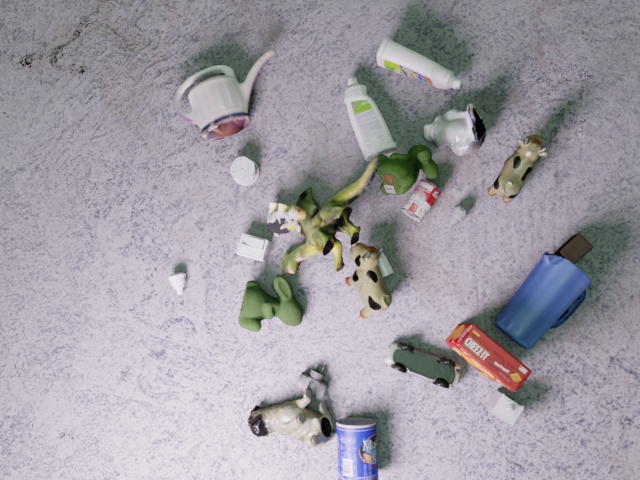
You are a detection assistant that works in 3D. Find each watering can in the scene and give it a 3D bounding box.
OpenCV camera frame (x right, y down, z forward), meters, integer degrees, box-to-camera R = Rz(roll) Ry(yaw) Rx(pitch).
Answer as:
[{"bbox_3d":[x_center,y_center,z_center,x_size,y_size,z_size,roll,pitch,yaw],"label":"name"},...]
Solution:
[{"bbox_3d":[-0.266,-0.429,1.533,0.347,0.103,0.226,-21,79,2],"label":"watering can"}]

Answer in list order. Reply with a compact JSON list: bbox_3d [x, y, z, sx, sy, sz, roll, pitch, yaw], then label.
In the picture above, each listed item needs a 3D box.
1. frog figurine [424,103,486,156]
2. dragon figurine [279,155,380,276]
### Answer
[{"bbox_3d":[0.381,-0.302,1.462,0.158,0.123,0.138,-17,87,39],"label":"frog figurine"},{"bbox_3d":[0.004,-0.070,1.398,0.246,0.121,0.408,33,99,44],"label":"dragon figurine"}]
